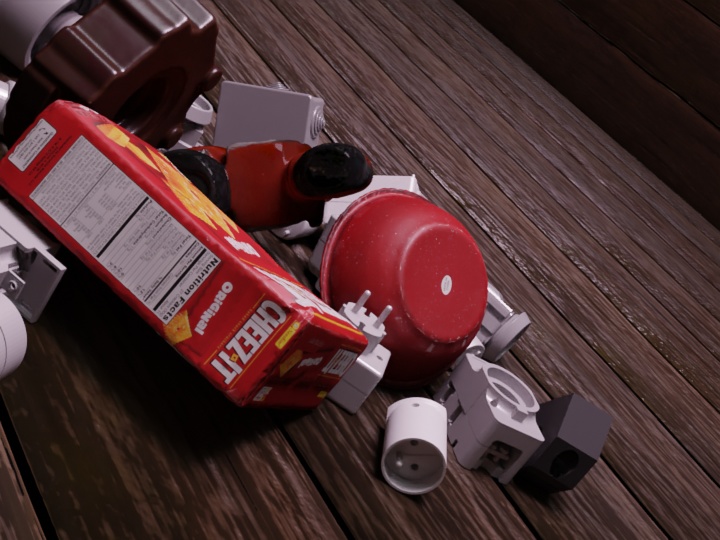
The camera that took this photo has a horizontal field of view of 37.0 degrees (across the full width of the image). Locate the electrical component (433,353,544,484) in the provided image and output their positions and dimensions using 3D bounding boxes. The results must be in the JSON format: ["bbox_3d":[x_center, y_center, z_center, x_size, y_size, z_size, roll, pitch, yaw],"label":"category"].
[{"bbox_3d":[0.102,0.112,0.840,0.050,0.055,0.089,26,22,-24],"label":"electrical component"}]

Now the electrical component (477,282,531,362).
[{"bbox_3d":[0.122,0.049,1.010,0.057,0.058,0.078,43,3,14],"label":"electrical component"}]

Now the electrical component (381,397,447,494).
[{"bbox_3d":[0.039,0.116,0.749,0.043,0.043,0.081,33,20,-8],"label":"electrical component"}]

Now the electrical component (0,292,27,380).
[{"bbox_3d":[-0.229,0.007,0.549,0.138,0.052,0.073,36,20,3],"label":"electrical component"}]

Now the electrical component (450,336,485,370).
[{"bbox_3d":[0.081,0.057,0.954,0.044,0.044,0.065,12,35,-48],"label":"electrical component"}]

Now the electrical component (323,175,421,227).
[{"bbox_3d":[0.019,-0.047,0.987,0.096,0.061,0.061,2,-26,13],"label":"electrical component"}]

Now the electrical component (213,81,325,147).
[{"bbox_3d":[-0.084,-0.123,0.988,0.100,0.099,0.048,12,10,14],"label":"electrical component"}]

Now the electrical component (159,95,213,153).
[{"bbox_3d":[-0.163,-0.131,0.963,0.066,0.055,0.048,29,21,-17],"label":"electrical component"}]

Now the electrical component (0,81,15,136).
[{"bbox_3d":[-0.267,-0.122,0.798,0.078,0.040,0.040,22,24,-34],"label":"electrical component"}]

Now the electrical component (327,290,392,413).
[{"bbox_3d":[-0.007,0.050,0.775,0.066,0.076,0.047,35,20,-2],"label":"electrical component"}]

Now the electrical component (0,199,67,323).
[{"bbox_3d":[-0.216,-0.007,0.619,0.081,0.042,0.064,38,23,10],"label":"electrical component"}]

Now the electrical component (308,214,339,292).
[{"bbox_3d":[0.000,0.000,0.908,0.054,0.059,0.095,20,11,-35],"label":"electrical component"}]

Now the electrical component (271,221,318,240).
[{"bbox_3d":[-0.053,-0.050,0.981,0.040,0.040,0.078,40,20,13],"label":"electrical component"}]

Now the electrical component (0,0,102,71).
[{"bbox_3d":[-0.262,-0.213,0.921,0.060,0.108,0.108,44,21,5],"label":"electrical component"}]

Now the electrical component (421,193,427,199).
[{"bbox_3d":[0.042,-0.039,1.084,0.109,0.056,0.108,7,34,-53],"label":"electrical component"}]
